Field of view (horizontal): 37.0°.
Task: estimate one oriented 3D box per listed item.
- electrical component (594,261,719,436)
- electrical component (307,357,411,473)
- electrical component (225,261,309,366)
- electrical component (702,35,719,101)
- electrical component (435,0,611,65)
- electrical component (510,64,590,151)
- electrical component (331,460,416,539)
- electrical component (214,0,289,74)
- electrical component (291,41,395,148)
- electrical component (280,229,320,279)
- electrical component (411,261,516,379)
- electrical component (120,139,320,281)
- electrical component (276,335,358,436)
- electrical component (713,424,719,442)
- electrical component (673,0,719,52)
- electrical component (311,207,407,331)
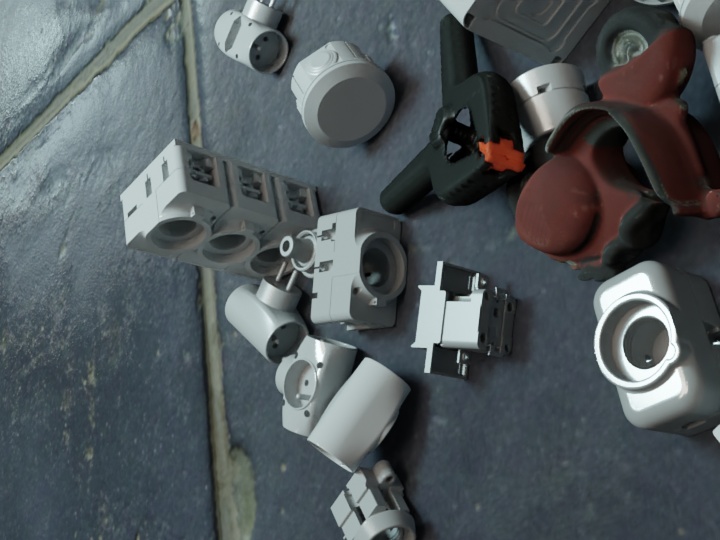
[{"bbox_3d":[0.179,0.046,0.636,0.054,0.059,0.095,-33,56,39],"label":"electrical component"},{"bbox_3d":[-0.003,0.112,0.832,0.077,0.044,0.079,-54,4,-13],"label":"electrical component"},{"bbox_3d":[-0.075,0.031,0.944,0.077,0.044,0.079,37,108,47],"label":"electrical component"},{"bbox_3d":[0.252,-0.116,0.597,0.096,0.062,0.061,-31,57,40],"label":"electrical component"},{"bbox_3d":[0.111,-0.198,0.744,0.078,0.113,0.057,-53,48,25],"label":"electrical component"},{"bbox_3d":[0.132,-0.107,0.739,0.055,0.055,0.047,-31,61,40],"label":"electrical component"},{"bbox_3d":[0.012,0.184,0.800,0.066,0.048,0.055,-57,36,21],"label":"electrical component"},{"bbox_3d":[-0.100,-0.240,1.051,0.077,0.043,0.079,40,110,47],"label":"electrical component"},{"bbox_3d":[-0.015,-0.147,0.901,0.080,0.080,0.051,-55,39,23],"label":"electrical component"},{"bbox_3d":[-0.038,-0.014,0.900,0.043,0.062,0.043,-17,67,46],"label":"electrical component"},{"bbox_3d":[0.076,0.037,0.771,0.064,0.042,0.081,-1,79,47],"label":"electrical component"},{"bbox_3d":[-0.118,-0.044,0.932,0.089,0.150,0.061,-38,52,36],"label":"electrical component"},{"bbox_3d":[-0.044,0.092,0.890,0.079,0.044,0.077,16,91,49],"label":"electrical component"},{"bbox_3d":[0.231,0.084,0.580,0.063,0.042,0.081,-56,43,27],"label":"electrical component"},{"bbox_3d":[0.224,-0.170,0.632,0.080,0.080,0.051,-37,49,37],"label":"electrical component"},{"bbox_3d":[0.000,0.000,0.862,0.056,0.050,0.089,-10,72,47],"label":"electrical component"}]
